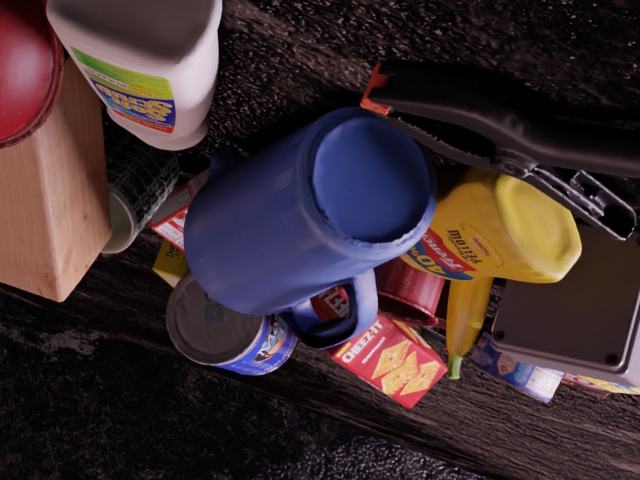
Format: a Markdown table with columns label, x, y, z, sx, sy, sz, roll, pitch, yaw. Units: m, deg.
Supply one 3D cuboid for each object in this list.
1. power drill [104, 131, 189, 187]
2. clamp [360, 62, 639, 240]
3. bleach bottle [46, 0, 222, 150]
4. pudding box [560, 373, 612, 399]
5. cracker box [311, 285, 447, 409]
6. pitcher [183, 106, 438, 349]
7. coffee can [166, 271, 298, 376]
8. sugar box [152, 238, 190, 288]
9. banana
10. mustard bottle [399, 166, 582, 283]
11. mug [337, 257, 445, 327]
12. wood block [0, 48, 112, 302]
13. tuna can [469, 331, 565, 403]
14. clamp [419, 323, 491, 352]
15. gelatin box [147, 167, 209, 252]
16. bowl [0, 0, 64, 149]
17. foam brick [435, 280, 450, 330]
| label | x | y | z | sx | sy | sz | roll | pitch | yaw |
| --- | --- | --- | --- | --- | --- | --- | --- | --- | --- |
| power drill | -0.222 | -0.062 | 1.085 | 0.184 | 0.057 | 0.188 | 26 | 163 | -12 |
| clamp | 0.128 | -0.055 | 0.665 | 0.210 | 0.036 | 0.164 | 20 | 167 | 9 |
| bleach bottle | -0.110 | -0.111 | 0.731 | 0.102 | 0.068 | 0.251 | 20 | 168 | 4 |
| pudding box | 0.274 | 0.134 | 1.180 | 0.113 | 0.039 | 0.090 | 18 | 165 | 8 |
| cracker box | 0.029 | 0.078 | 1.125 | 0.164 | 0.072 | 0.213 | 44 | -179 | 34 |
| pitcher | -0.006 | -0.010 | 0.818 | 0.149 | 0.145 | 0.243 | 23 | 163 | -17 |
| coffee can | -0.089 | 0.086 | 1.122 | 0.103 | 0.103 | 0.140 | 16 | 173 | 16 |
| sugar box | -0.127 | 0.020 | 1.186 | 0.048 | 0.093 | 0.176 | 18 | 166 | 12 |
| banana | 0.140 | 0.051 | 0.975 | 0.037 | 0.069 | 0.198 | -1 | 142 | 0 |
| mustard bottle | 0.103 | -0.011 | 0.810 | 0.096 | 0.058 | 0.192 | 48 | 158 | -18 |
| mug | 0.075 | 0.026 | 0.953 | 0.093 | 0.081 | 0.117 | 14 | 165 | 23 |
| wood block | -0.222 | -0.064 | 0.812 | 0.091 | 0.090 | 0.206 | 17 | 135 | 12 |
| tuna can | 0.186 | 0.121 | 1.013 | 0.086 | 0.034 | 0.086 | 27 | -179 | -1 |
| clamp | 0.148 | 0.104 | 1.235 | 0.120 | 0.039 | 0.171 | 21 | 166 | -3 |
| gelatin box | -0.110 | -0.028 | 1.009 | 0.089 | 0.030 | 0.073 | -30 | 148 | 12 |
| bowl | -0.246 | -0.124 | 0.677 | 0.162 | 0.162 | 0.055 | 17 | -150 | 13 |
| foam brick | 0.116 | 0.056 | 1.074 | 0.078 | 0.051 | 0.053 | 20 | 168 | -3 |
